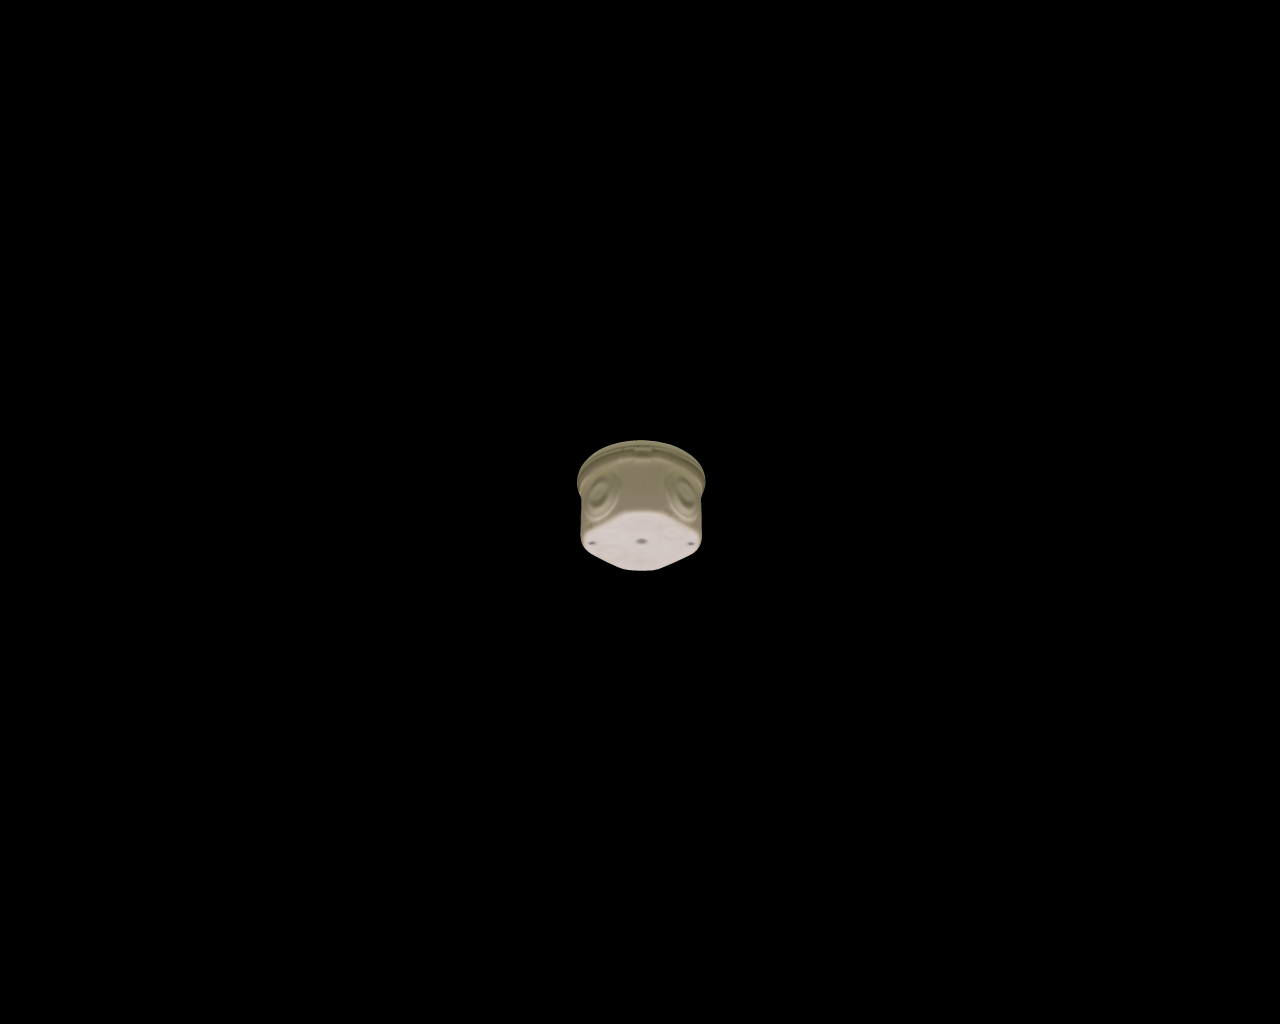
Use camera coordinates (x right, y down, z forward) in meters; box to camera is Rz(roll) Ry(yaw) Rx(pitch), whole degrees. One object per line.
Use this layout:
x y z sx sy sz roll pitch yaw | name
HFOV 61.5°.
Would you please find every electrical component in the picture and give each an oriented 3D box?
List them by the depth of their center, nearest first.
0.001 -0.003 0.650 0.080 0.051 0.080 0 -33 0 | electrical component
